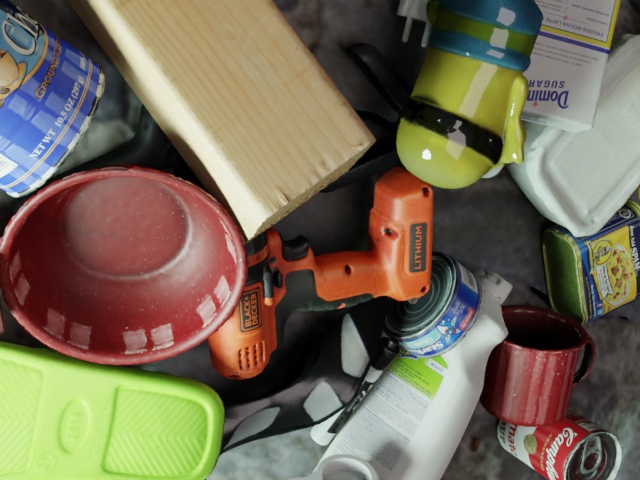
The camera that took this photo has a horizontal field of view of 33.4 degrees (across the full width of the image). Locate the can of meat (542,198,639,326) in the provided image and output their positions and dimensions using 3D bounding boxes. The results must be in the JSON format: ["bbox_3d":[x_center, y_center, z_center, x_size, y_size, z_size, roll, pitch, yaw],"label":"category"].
[{"bbox_3d":[0.257,0.021,0.991,0.083,0.058,0.102,-23,116,-20],"label":"can of meat"}]

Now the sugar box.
[{"bbox_3d":[0.189,-0.182,0.856,0.093,0.048,0.176,14,91,-8],"label":"sugar box"}]

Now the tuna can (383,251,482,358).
[{"bbox_3d":[0.090,0.053,0.887,0.033,0.086,0.086,36,87,-32],"label":"tuna can"}]

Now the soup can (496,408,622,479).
[{"bbox_3d":[0.222,0.189,0.998,0.068,0.102,0.068,-10,111,-27],"label":"soup can"}]

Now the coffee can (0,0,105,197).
[{"bbox_3d":[-0.218,-0.105,0.647,0.140,0.103,0.103,35,87,-34],"label":"coffee can"}]

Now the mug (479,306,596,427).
[{"bbox_3d":[0.199,0.114,0.968,0.117,0.093,0.081,-6,114,-25],"label":"mug"}]

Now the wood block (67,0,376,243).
[{"bbox_3d":[-0.067,-0.112,0.682,0.090,0.090,0.206,-36,89,-14],"label":"wood block"}]

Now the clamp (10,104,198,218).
[{"bbox_3d":[-0.111,-0.061,0.763,0.164,0.036,0.210,25,96,-34],"label":"clamp"}]

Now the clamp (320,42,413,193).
[{"bbox_3d":[0.068,-0.079,0.861,0.171,0.039,0.120,17,111,-32],"label":"clamp"}]

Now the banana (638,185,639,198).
[{"bbox_3d":[0.332,-0.089,0.982,0.197,0.070,0.037,-54,149,-22],"label":"banana"}]

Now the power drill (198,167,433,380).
[{"bbox_3d":[-0.005,0.001,0.802,0.187,0.057,0.184,-15,122,-25],"label":"power drill"}]

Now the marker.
[{"bbox_3d":[0.030,0.125,0.887,0.020,0.020,0.121,15,123,-33],"label":"marker"}]

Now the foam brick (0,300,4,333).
[{"bbox_3d":[-0.243,0.031,0.693,0.051,0.078,0.053,-14,113,-27],"label":"foam brick"}]

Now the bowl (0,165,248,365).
[{"bbox_3d":[-0.130,0.007,0.713,0.162,0.055,0.162,-4,126,-6],"label":"bowl"}]

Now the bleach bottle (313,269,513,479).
[{"bbox_3d":[0.090,0.140,0.906,0.251,0.103,0.068,-57,139,-2],"label":"bleach bottle"}]
